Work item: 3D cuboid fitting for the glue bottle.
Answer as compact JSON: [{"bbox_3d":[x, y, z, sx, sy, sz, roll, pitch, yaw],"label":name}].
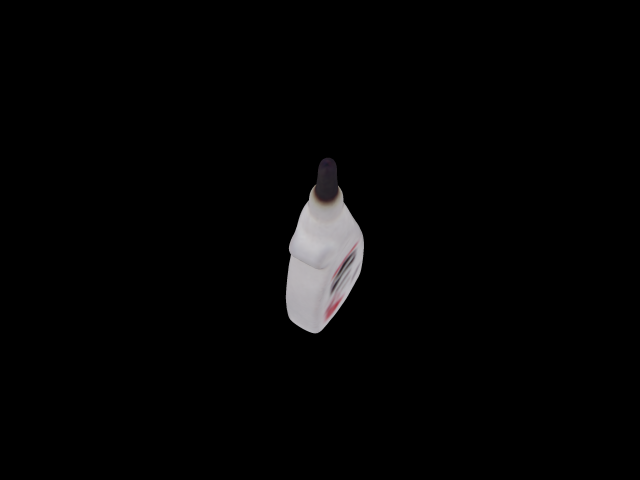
[{"bbox_3d":[0.004,0.001,0.400,0.037,0.173,0.078,25,63,14],"label":"glue bottle"}]
